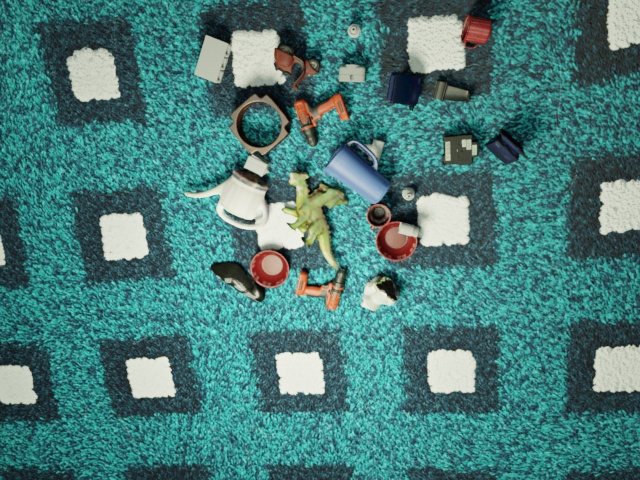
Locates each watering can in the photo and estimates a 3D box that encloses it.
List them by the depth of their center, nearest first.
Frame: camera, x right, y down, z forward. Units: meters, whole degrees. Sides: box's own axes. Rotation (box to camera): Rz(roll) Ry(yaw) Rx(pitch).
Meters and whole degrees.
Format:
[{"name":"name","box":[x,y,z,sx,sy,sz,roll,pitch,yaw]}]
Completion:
[{"name":"watering can","box":[-0.347,-0.180,2.024,0.347,0.105,0.222,27,105,-1]}]

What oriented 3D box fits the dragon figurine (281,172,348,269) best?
[{"name":"dragon figurine","box":[0.006,-0.101,2.011,0.242,0.123,0.407,-43,103,7]}]

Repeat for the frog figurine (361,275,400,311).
[{"name":"frog figurine","box":[0.239,0.221,2.071,0.137,0.125,0.156,21,143,-8]}]
